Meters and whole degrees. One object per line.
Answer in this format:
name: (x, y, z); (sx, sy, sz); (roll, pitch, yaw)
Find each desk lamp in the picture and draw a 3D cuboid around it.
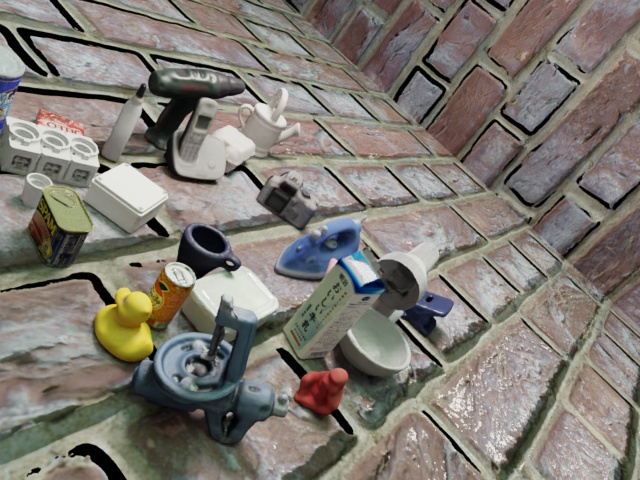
desk lamp: (0.168, 0.100, 1.262); (0.118, 0.213, 0.204); (44, 27, 11)

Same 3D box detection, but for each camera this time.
camera: (-0.066, -0.122, 1.443); (0.143, 0.100, 0.137); (34, 27, -8)

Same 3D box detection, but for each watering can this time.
watering can: (-0.136, -0.329, 1.575); (0.173, 0.194, 0.100); (10, 38, -43)

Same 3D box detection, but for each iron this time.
iron: (0.012, 0.005, 1.298); (0.118, 0.141, 0.259); (47, 28, 17)

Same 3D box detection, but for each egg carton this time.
egg carton: (-0.229, -0.231, 1.447); (0.107, 0.069, 0.150); (37, 27, -2)

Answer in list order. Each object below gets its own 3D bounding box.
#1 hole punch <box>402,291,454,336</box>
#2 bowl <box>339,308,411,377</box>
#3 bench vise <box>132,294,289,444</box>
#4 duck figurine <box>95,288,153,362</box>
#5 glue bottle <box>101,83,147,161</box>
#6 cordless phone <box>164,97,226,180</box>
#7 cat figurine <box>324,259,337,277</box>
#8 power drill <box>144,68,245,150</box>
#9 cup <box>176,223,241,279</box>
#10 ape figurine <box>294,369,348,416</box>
hole punch: (0.264, 0.165, 1.413); (0.101, 0.091, 0.109); (43, 27, 9)
bowl: (0.096, 0.214, 1.151); (0.168, 0.074, 0.167); (29, 28, -17)
bench vise: (-0.125, 0.169, 0.789); (0.208, 0.219, 0.121); (20, 32, -32)
duck figurine: (-0.273, 0.118, 0.835); (0.104, 0.086, 0.078); (49, 29, 20)
glue bottle: (-0.389, -0.245, 1.158); (0.037, 0.173, 0.078); (24, 30, -25)
cordless phone: (-0.253, -0.226, 1.282); (0.148, 0.185, 0.094); (-1, 46, -51)
cat figurine: (0.036, 0.104, 1.199); (0.067, 0.117, 0.127); (26, 29, -23)
power drill: (-0.303, -0.305, 1.317); (0.230, 0.208, 0.075); (0, 45, -51)
cup: (-0.208, 0.038, 1.029); (0.118, 0.095, 0.091); (34, 27, -9)
ape figurine: (0.012, 0.250, 0.972); (0.076, 0.092, 0.077); (6, 41, -47)
